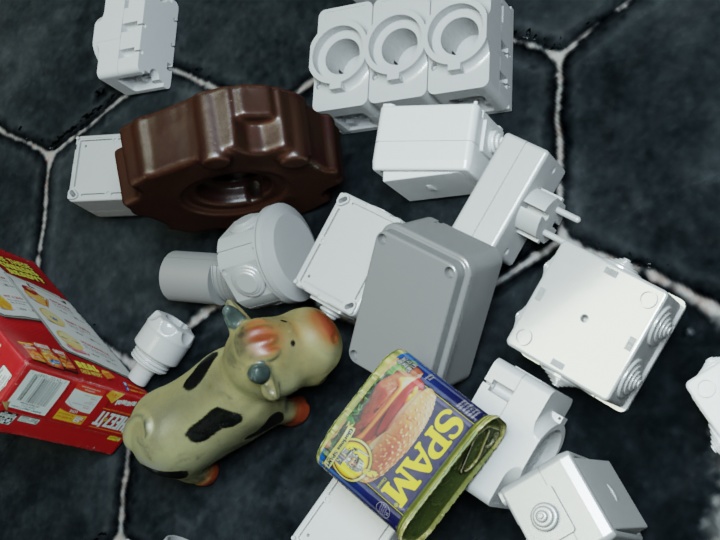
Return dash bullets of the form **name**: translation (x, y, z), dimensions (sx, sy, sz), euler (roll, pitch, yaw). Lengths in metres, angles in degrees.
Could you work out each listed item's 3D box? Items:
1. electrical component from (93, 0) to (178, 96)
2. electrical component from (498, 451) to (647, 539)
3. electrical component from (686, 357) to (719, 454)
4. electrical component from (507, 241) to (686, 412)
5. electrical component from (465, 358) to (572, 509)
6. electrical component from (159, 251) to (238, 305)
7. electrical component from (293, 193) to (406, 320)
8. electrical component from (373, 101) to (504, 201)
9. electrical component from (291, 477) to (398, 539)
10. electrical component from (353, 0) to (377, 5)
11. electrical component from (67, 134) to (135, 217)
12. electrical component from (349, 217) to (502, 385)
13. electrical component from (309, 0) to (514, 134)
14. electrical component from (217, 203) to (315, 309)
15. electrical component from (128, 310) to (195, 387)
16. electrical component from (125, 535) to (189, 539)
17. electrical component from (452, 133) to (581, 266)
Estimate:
- **electrical component**: translation (-0.211, -0.214, 1.005), dimensions (0.056, 0.050, 0.089), euler (-4, 74, 26)
- **electrical component**: translation (0.138, 0.156, 0.691), dimensions (0.061, 0.096, 0.061), euler (-35, 63, 14)
- **electrical component**: translation (0.265, 0.087, 0.673), dimensions (0.100, 0.048, 0.099), euler (-35, 62, 14)
- **electrical component**: translation (0.161, 0.037, 0.742), dimensions (0.100, 0.048, 0.099), euler (31, 93, 30)
- **electrical component**: translation (0.104, 0.116, 0.747), dimensions (0.056, 0.050, 0.089), euler (31, 91, 31)
- **electrical component**: translation (-0.123, 0.007, 0.900), dimensions (0.081, 0.043, 0.043), euler (4, 78, 28)
- **electrical component**: translation (0.000, 0.000, 0.828), dimensions (0.062, 0.061, 0.096), euler (28, 90, 31)
- **electrical component**: translation (0.065, -0.088, 0.819), dimensions (0.096, 0.062, 0.061), euler (3, 77, 28)
- **electrical component**: translation (0.003, 0.187, 0.774), dimensions (0.062, 0.061, 0.096), euler (37, 94, 30)
- **electrical component**: translation (0.040, -0.255, 0.888), dimensions (0.076, 0.047, 0.083), euler (0, 75, 28)
- **electrical component**: translation (-0.202, -0.083, 0.961), dimensions (0.096, 0.061, 0.061), euler (-1, 75, 19)
- **electrical component**: translation (0.045, 0.027, 0.774), dimensions (0.078, 0.057, 0.113), euler (28, 117, 31)
- **electrical component**: translation (0.040, -0.168, 0.855), dimensions (0.150, 0.062, 0.089), euler (-4, 74, 26)
- **electrical component**: translation (-0.071, -0.010, 0.858), dimensions (0.051, 0.080, 0.080), euler (-15, 69, 29)
- **electrical component**: translation (-0.172, 0.069, 0.909), dimensions (0.043, 0.043, 0.062), euler (38, 96, 30)
- **electrical component**: translation (-0.166, 0.245, 0.855), dimensions (0.079, 0.043, 0.077), euler (31, 91, 31)
- **electrical component**: translation (0.124, -0.043, 0.785), dimensions (0.076, 0.047, 0.083), euler (30, 91, 30)
